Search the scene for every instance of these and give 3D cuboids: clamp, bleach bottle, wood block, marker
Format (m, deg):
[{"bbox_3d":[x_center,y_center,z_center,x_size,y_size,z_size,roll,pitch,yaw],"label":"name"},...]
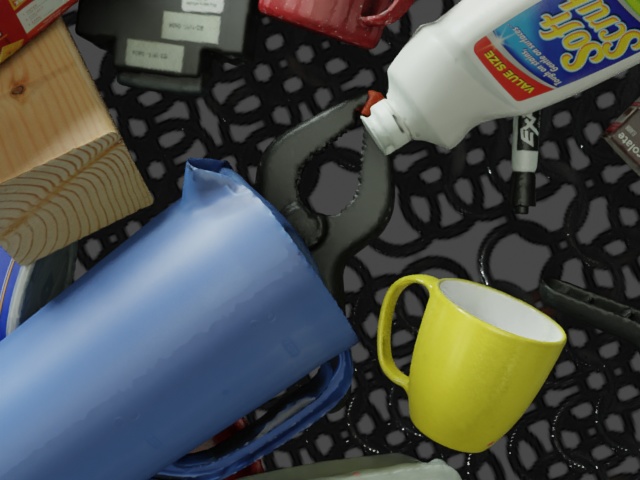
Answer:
[{"bbox_3d":[-0.005,0.001,0.711,0.164,0.036,0.210,36,95,0],"label":"clamp"},{"bbox_3d":[0.142,-0.125,0.657,0.251,0.068,0.102,-33,122,1],"label":"bleach bottle"},{"bbox_3d":[-0.190,-0.102,0.645,0.090,0.090,0.206,-26,65,-6],"label":"wood block"},{"bbox_3d":[0.226,0.061,0.693,0.120,0.039,0.171,-25,101,27],"label":"clamp"},{"bbox_3d":[0.136,-0.077,0.705,0.020,0.020,0.121,3,94,3],"label":"marker"}]

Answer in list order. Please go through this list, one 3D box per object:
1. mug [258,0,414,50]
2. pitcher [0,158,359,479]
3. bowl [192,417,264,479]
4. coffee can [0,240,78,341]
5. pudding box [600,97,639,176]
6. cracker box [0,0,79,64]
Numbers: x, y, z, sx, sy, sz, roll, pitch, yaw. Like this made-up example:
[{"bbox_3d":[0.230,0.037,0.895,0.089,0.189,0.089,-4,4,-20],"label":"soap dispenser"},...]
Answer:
[{"bbox_3d":[0.018,-0.166,0.666,0.117,0.093,0.081,26,102,40],"label":"mug"},{"bbox_3d":[-0.102,0.081,0.626,0.243,0.145,0.149,-36,77,-3],"label":"pitcher"},{"bbox_3d":[-0.115,0.156,0.718,0.162,0.055,0.162,0,94,3],"label":"bowl"},{"bbox_3d":[-0.242,0.014,0.694,0.140,0.103,0.103,15,94,3],"label":"coffee can"},{"bbox_3d":[0.253,-0.060,0.689,0.113,0.039,0.090,45,96,0],"label":"pudding box"},{"bbox_3d":[-0.224,-0.197,0.601,0.164,0.072,0.214,-42,68,-13],"label":"cracker box"}]
